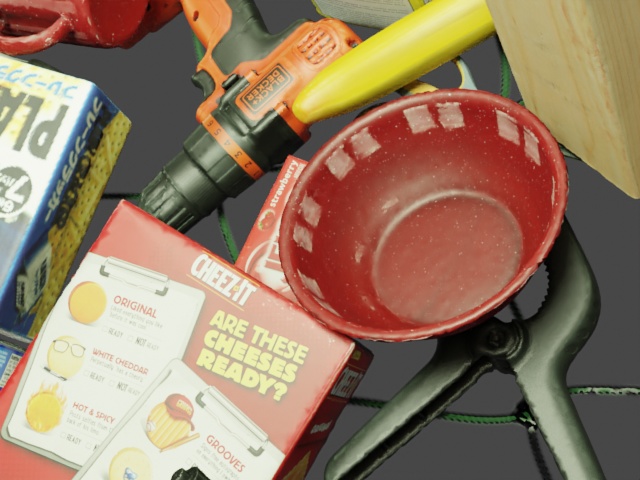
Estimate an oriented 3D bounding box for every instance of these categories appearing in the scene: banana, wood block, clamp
[{"bbox_3d":[0.073,-0.127,0.634,0.198,0.069,0.037,-28,89,17],"label":"banana"},{"bbox_3d":[0.136,-0.124,0.504,0.091,0.206,0.090,-42,52,-3],"label":"wood block"},{"bbox_3d":[0.091,0.064,0.595,0.165,0.036,0.210,1,68,21],"label":"clamp"}]

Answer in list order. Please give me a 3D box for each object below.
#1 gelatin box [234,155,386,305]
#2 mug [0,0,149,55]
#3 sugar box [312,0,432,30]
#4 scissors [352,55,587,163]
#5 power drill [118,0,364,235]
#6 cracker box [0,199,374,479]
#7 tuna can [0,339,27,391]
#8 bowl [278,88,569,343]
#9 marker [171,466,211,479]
[{"bbox_3d":[-0.004,0.001,0.656,0.073,0.030,0.089,22,78,25],"label":"gelatin box"},{"bbox_3d":[-0.167,-0.159,0.676,0.082,0.093,0.117,12,51,21],"label":"mug"},{"bbox_3d":[0.016,-0.187,0.639,0.093,0.176,0.048,16,76,24],"label":"sugar box"},{"bbox_3d":[0.091,-0.058,0.631,0.096,0.016,0.202,-46,50,1],"label":"scissors"},{"bbox_3d":[-0.084,-0.114,0.716,0.184,0.057,0.188,-41,64,1],"label":"power drill"},{"bbox_3d":[-0.094,0.112,0.605,0.164,0.072,0.213,31,87,18],"label":"cracker box"},{"bbox_3d":[-0.225,0.071,0.676,0.086,0.086,0.033,16,78,24],"label":"tuna can"},{"bbox_3d":[0.061,-0.004,0.585,0.162,0.055,0.162,-14,52,19],"label":"bowl"},{"bbox_3d":[-0.030,0.154,0.543,0.020,0.121,0.020,-39,21,18],"label":"marker"}]
